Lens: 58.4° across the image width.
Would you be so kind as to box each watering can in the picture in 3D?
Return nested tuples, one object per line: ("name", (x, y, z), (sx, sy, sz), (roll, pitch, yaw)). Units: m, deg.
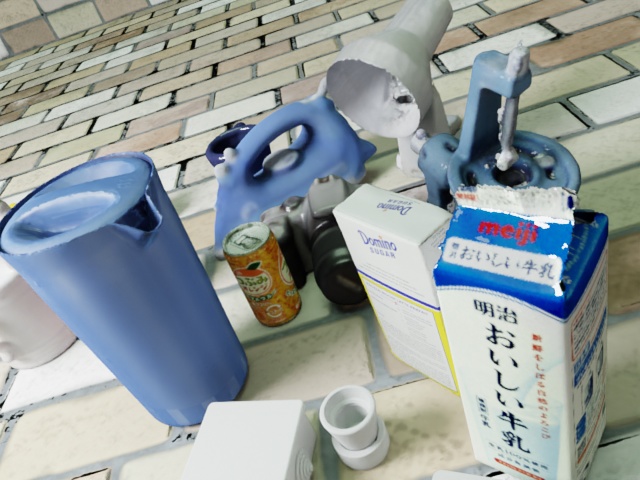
("watering can", (-0.371, 0.046, 0.668), (0.101, 0.194, 0.172), (-22, 35, -1))

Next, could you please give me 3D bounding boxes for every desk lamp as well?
("desk lamp", (0.118, -0.180, 0.707), (0.117, 0.214, 0.203), (14, 48, 39))

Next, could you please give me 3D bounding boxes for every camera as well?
("camera", (0.006, 0.002, 0.619), (0.143, 0.101, 0.136), (-16, 36, 6))

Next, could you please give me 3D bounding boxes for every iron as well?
("iron", (-0.055, -0.097, 0.746), (0.259, 0.142, 0.118), (-37, 38, -21))

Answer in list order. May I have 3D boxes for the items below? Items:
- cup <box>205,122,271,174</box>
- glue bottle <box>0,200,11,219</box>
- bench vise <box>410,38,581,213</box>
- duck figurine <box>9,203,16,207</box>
("cup", (-0.106, -0.112, 0.832), (0.091, 0.095, 0.117), (-16, 36, 7))
("glue bottle", (-0.396, -0.002, 0.763), (0.078, 0.173, 0.037), (-33, 37, -17))
("bench vise", (0.151, -0.084, 0.558), (0.206, 0.220, 0.122), (15, 49, 40))
("duck figurine", (-0.459, -0.021, 0.895), (0.077, 0.086, 0.104), (-27, 36, -8))
